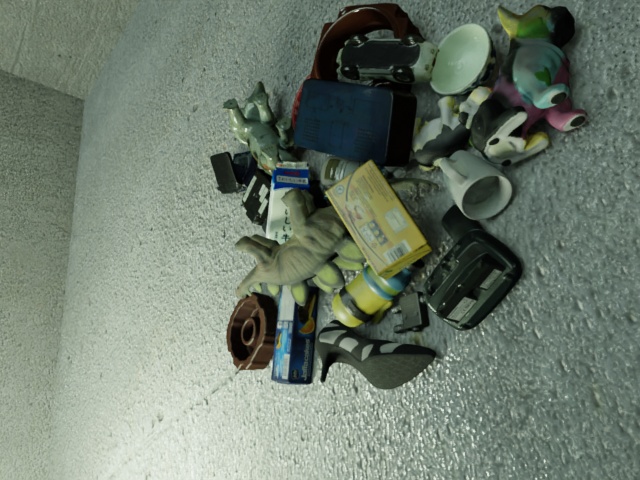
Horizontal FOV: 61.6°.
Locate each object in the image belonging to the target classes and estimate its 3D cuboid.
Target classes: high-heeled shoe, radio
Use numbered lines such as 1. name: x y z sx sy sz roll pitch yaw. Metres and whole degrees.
1. high-heeled shoe: 0.094 0.181 0.943 0.249 0.086 0.145 -16 32 29
2. radio: 0.059 -0.214 0.968 0.230 0.073 0.131 21 109 40

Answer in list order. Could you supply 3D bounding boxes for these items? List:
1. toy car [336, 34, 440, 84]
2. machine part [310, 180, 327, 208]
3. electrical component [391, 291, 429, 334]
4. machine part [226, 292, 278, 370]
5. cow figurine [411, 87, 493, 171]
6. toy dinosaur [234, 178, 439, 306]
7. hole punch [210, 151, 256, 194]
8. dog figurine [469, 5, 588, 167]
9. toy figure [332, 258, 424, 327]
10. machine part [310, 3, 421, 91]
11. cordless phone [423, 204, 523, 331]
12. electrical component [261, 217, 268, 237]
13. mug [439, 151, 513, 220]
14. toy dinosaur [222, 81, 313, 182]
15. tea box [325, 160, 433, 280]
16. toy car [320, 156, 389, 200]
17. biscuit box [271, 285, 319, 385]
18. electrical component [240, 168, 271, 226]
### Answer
1. toy car: 0.114 -0.320 0.955 0.202 0.056 0.073 17 91 38
2. machine part: -0.021 -0.089 1.192 0.084 0.039 0.139 -53 39 14
3. electrical component: 0.158 0.121 0.897 0.094 0.021 0.063 -29 56 42
4. machine part: -0.151 0.209 1.231 0.179 0.056 0.179 -24 59 47
5. cow figurine: 0.221 -0.182 0.891 0.167 0.068 0.098 -24 64 49
6. toy dinosaur: -0.002 -0.003 1.012 0.471 0.105 0.198 -40 85 27
7. hole punch: -0.229 -0.187 1.467 0.142 0.092 0.115 2 107 49
8. dog figurine: 0.293 -0.241 0.793 0.191 0.108 0.219 -33 49 37
9. toy figure: 0.094 0.079 0.936 0.180 0.089 0.082 -46 47 30
10. machine part: 0.087 -0.357 1.066 0.202 0.087 0.201 13 87 33
11. cordless phone: 0.210 0.033 0.835 0.146 0.088 0.184 -56 29 24
12. electrical component: -0.094 -0.023 1.228 0.119 0.074 0.048 -57 39 15
13. mug: 0.226 -0.095 0.830 0.080 0.109 0.107 -59 26 26
14. toy dinosaur: -0.117 -0.226 1.293 0.131 0.192 0.405 -29 62 -3
15. tea box: 0.095 -0.032 0.872 0.098 0.068 0.170 -33 69 11
16. toy car: 0.054 -0.121 1.054 0.162 0.103 0.109 15 90 55
17. biscuit box: -0.050 0.192 1.102 0.059 0.062 0.202 -12 68 49
18. electrical component: -0.134 -0.097 1.321 0.114 0.058 0.134 -62 39 19
